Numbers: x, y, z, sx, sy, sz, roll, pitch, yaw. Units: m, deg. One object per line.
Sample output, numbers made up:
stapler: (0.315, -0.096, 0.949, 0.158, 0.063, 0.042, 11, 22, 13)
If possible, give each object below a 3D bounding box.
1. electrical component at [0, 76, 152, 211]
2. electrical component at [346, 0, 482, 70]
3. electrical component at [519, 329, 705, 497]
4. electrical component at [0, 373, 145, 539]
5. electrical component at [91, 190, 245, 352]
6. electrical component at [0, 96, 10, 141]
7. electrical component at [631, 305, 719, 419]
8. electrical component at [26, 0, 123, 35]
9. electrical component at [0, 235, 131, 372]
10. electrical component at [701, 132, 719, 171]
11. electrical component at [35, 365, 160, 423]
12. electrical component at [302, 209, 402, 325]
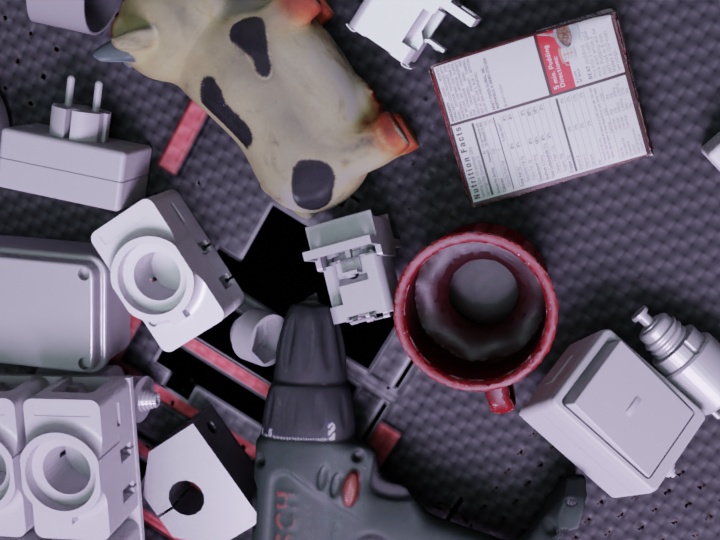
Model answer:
electrical component: (-0.180, -0.085, 0.687, 0.083, 0.047, 0.075, 12, 103, 8)
electrical component: (0.029, -0.158, 0.636, 0.081, 0.042, 0.063, 36, 107, 2)
electrical component: (0.156, 0.090, 0.641, 0.096, 0.061, 0.061, 42, 70, 0)
electrical component: (-0.199, 0.164, 0.685, 0.105, 0.060, 0.186, 0, 101, 10)
electrical component: (-0.123, 0.000, 0.689, 0.050, 0.055, 0.089, -31, 94, 15)
electrical component: (-0.281, -0.089, 0.696, 0.099, 0.064, 0.099, 2, 102, 10)
electrical component: (0.196, 0.052, 0.649, 0.078, 0.040, 0.040, 43, 106, -1)
electrical component: (-0.170, -0.192, 0.639, 0.064, 0.099, 0.099, 19, 104, 0)
electrical component: (-0.214, 0.021, 0.710, 0.113, 0.057, 0.078, 5, 103, 9)
electrical component: (0.241, -0.075, 0.596, 0.083, 0.075, 0.047, -43, 91, 15)
electrical component: (-0.174, 0.085, 0.723, 0.081, 0.043, 0.043, 2, 102, 10)
electrical component: (0.000, 0.000, 0.651, 0.042, 0.081, 0.063, -16, 85, 15)
